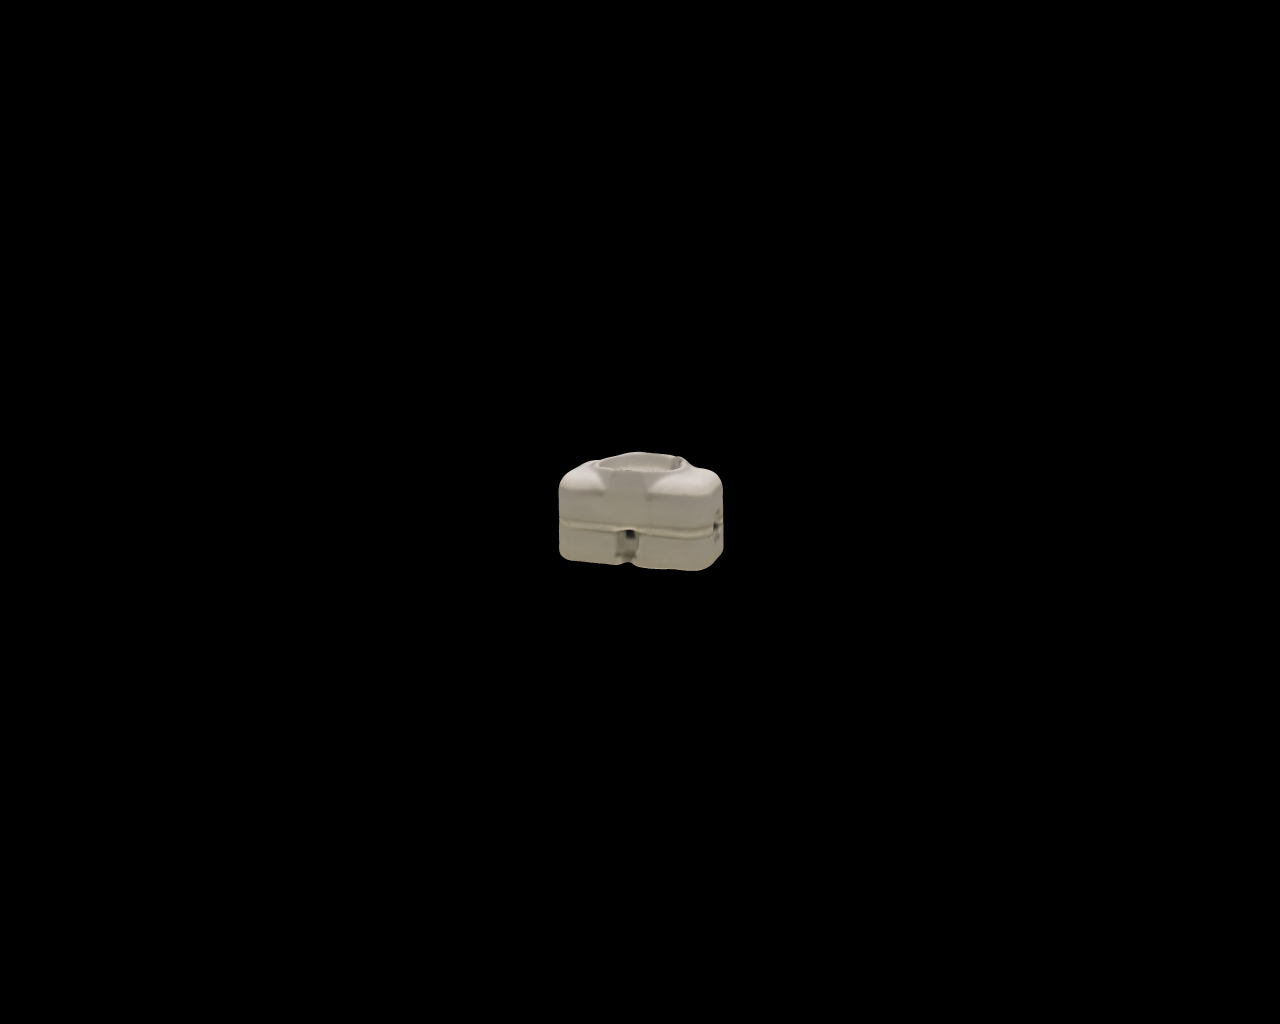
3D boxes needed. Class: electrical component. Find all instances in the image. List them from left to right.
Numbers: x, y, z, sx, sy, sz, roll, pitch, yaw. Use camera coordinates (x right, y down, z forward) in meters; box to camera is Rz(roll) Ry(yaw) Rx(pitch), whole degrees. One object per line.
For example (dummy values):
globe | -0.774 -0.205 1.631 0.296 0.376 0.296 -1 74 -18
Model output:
electrical component | 0.001 -0.003 0.650 0.095 0.059 0.054 5 16 18
